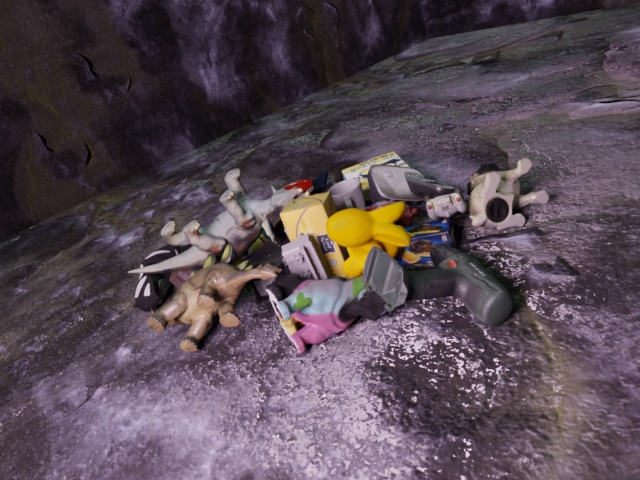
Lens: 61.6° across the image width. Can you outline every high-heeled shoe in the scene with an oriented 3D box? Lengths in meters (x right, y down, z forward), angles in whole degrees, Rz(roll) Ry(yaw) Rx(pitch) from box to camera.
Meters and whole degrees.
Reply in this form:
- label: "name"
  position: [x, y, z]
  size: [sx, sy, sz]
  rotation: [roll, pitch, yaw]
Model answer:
- label: "high-heeled shoe"
  position: [-0.390, 0.076, 1.338]
  size: [0.145, 0.086, 0.249]
  rotation: [-28, 32, 44]

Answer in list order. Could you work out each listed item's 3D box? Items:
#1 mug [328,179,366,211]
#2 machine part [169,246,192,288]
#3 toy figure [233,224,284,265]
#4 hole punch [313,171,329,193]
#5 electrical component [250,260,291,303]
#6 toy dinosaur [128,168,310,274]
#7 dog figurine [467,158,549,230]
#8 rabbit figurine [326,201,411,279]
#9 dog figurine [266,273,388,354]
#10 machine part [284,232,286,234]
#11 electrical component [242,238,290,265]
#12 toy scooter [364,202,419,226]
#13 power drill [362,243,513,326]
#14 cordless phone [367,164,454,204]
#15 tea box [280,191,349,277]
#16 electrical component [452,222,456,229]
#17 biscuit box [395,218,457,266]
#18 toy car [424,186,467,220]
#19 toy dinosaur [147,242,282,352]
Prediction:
- label: "mug"
  position: [0.076, -0.076, 1.263]
  size: [0.081, 0.107, 0.110]
  rotation: [-23, 28, 1]
- label: "machine part"
  position: [-0.295, 0.043, 1.309]
  size: [0.179, 0.056, 0.179]
  rotation: [-45, 17, 17]
- label: "toy figure"
  position: [-0.158, 0.002, 1.334]
  size: [0.180, 0.082, 0.089]
  rotation: [-46, 13, -31]
- label: "hole punch"
  position: [-0.009, -0.117, 1.453]
  size: [0.116, 0.092, 0.142]
  rotation: [-20, 26, 14]
- label: "electrical component"
  position: [-0.083, 0.083, 1.102]
  size: [0.119, 0.074, 0.048]
  rotation: [-8, 26, 24]
- label: "toy dinosaur"
  position: [-0.205, -0.011, 1.184]
  size: [0.405, 0.192, 0.131]
  rotation: [-37, 32, 4]
- label: "dog figurine"
  position: [0.337, -0.086, 1.097]
  size: [0.172, 0.121, 0.191]
  rotation: [-23, 9, -13]
- label: "rabbit figurine"
  position: [0.081, -0.005, 0.953]
  size: [0.162, 0.173, 0.122]
  rotation: [-14, 67, 26]
- label: "dog figurine"
  position: [0.031, 0.098, 0.936]
  size: [0.219, 0.108, 0.192]
  rotation: [-22, 20, -11]
- label: "machine part"
  position: [-0.125, -0.038, 1.445]
  size: [0.139, 0.039, 0.084]
  rotation: [-4, 37, 31]
- label: "electrical component"
  position: [-0.108, 0.047, 1.218]
  size: [0.134, 0.058, 0.115]
  rotation: [-4, 27, 34]
- label: "toy scooter"
  position: [0.139, -0.036, 1.168]
  size: [0.135, 0.075, 0.184]
  rotation: [-5, 24, 31]
- label: "power drill"
  position: [0.174, 0.058, 0.852]
  size: [0.207, 0.086, 0.232]
  rotation: [9, 20, -27]
- label: "cordless phone"
  position: [0.201, -0.118, 1.209]
  size: [0.146, 0.088, 0.184]
  rotation: [2, 10, -24]
- label: "tea box"
  position: [-0.002, -0.003, 1.094]
  size: [0.098, 0.169, 0.068]
  rotation: [-13, 24, 24]
- label: "electrical component"
  position: [0.229, -0.015, 1.107]
  size: [0.094, 0.021, 0.063]
  rotation: [-9, 26, 30]
- label: "biscuit box"
  position: [0.161, 0.013, 1.054]
  size: [0.203, 0.059, 0.063]
  rotation: [-12, 25, 22]
- label: "toy car"
  position: [0.256, -0.069, 1.080]
  size: [0.074, 0.056, 0.201]
  rotation: [-15, -2, 16]
- label: "toy dinosaur"
  position: [-0.238, 0.118, 1.065]
  size: [0.472, 0.105, 0.198]
  rotation: [-24, 24, 36]
